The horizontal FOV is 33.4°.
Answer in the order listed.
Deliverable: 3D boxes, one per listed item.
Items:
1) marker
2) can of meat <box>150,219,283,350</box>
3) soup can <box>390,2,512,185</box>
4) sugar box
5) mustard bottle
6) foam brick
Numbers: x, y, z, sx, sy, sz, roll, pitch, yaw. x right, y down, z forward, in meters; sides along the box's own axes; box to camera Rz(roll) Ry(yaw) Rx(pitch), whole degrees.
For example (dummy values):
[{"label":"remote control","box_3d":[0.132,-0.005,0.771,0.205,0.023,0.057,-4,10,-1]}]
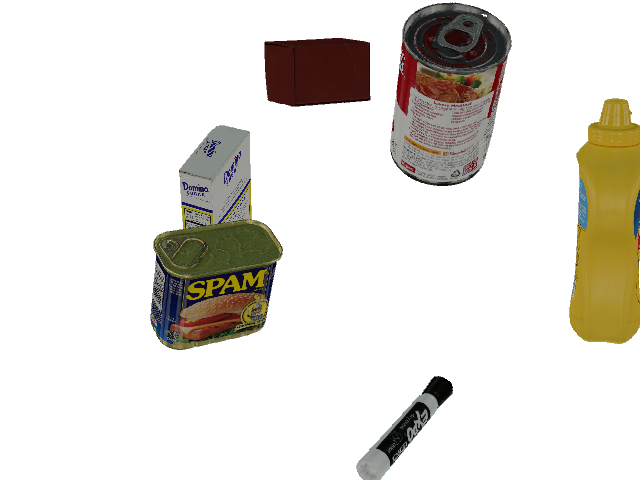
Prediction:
[{"label":"marker","box_3d":[0.063,0.133,0.767,0.020,0.020,0.120,0,24,35]},{"label":"can of meat","box_3d":[-0.088,0.037,0.878,0.101,0.084,0.057,-10,42,-26]},{"label":"soup can","box_3d":[0.083,-0.094,0.698,0.068,0.068,0.102,0,-41,-3]},{"label":"sugar box","box_3d":[-0.110,-0.027,1.144,0.048,0.176,0.093,14,42,16]},{"label":"mustard bottle","box_3d":[0.236,-0.020,0.871,0.058,0.192,0.096,3,19,16]},{"label":"foam brick","box_3d":[-0.002,-0.145,0.916,0.078,0.051,0.053,-9,18,-28]}]
